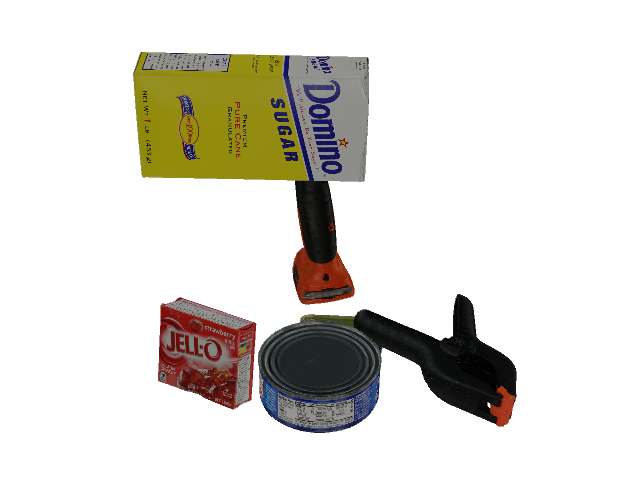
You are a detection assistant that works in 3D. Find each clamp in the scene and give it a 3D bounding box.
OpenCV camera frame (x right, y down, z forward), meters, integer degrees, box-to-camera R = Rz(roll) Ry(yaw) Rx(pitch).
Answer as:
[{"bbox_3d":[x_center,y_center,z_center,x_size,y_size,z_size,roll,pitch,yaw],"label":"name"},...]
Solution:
[{"bbox_3d":[0.121,0.097,0.927,0.120,0.039,0.172,-18,38,-29],"label":"clamp"}]

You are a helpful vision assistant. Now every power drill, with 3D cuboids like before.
[{"bbox_3d":[-0.012,-0.044,1.067,0.057,0.188,0.184,-10,21,-3],"label":"power drill"}]

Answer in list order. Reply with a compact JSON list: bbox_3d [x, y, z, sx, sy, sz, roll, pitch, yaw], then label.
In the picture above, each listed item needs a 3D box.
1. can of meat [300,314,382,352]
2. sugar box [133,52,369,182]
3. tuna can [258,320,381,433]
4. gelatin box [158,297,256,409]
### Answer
[{"bbox_3d":[0.021,0.139,1.267,0.102,0.084,0.057,4,24,-14],"label":"can of meat"},{"bbox_3d":[-0.051,-0.094,0.824,0.176,0.093,0.048,2,34,2],"label":"sugar box"},{"bbox_3d":[-0.001,0.094,0.744,0.086,0.034,0.086,0,32,0],"label":"tuna can"},{"bbox_3d":[-0.100,0.097,0.923,0.089,0.073,0.030,15,20,31],"label":"gelatin box"}]
